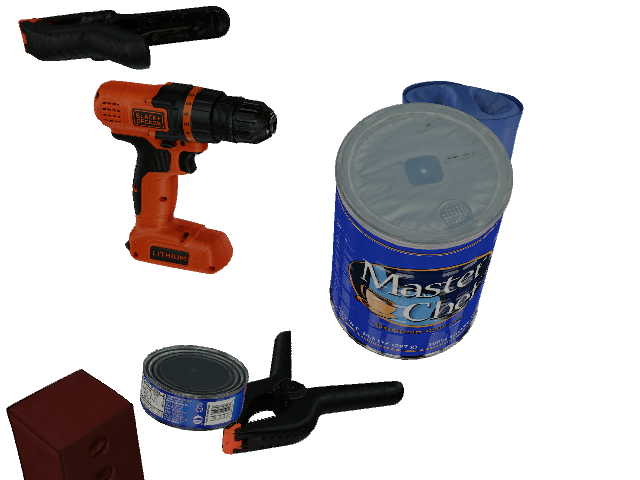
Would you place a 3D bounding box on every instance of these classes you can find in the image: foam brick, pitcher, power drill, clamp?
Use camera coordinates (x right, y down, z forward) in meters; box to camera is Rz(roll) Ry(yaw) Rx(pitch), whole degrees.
[{"bbox_3d":[-0.138,0.124,0.612,0.051,0.078,0.052,25,41,38],"label":"foam brick"},{"bbox_3d":[0.142,-0.049,1.214,0.149,0.243,0.145,-4,27,-20],"label":"pitcher"},{"bbox_3d":[-0.128,-0.063,1.045,0.185,0.188,0.057,11,30,19],"label":"power drill"},{"bbox_3d":[-0.159,-0.163,0.836,0.172,0.039,0.120,13,23,35],"label":"clamp"},{"bbox_3d":[-0.021,0.165,1.099,0.165,0.036,0.209,17,27,24],"label":"clamp"}]

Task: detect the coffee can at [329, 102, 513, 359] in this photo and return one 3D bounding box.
[{"bbox_3d":[0.058,-0.003,0.670,0.103,0.103,0.140,0,-33,-1],"label":"coffee can"}]

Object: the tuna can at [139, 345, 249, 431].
[{"bbox_3d":[-0.102,0.119,0.864,0.086,0.034,0.086,9,20,-3],"label":"tuna can"}]
